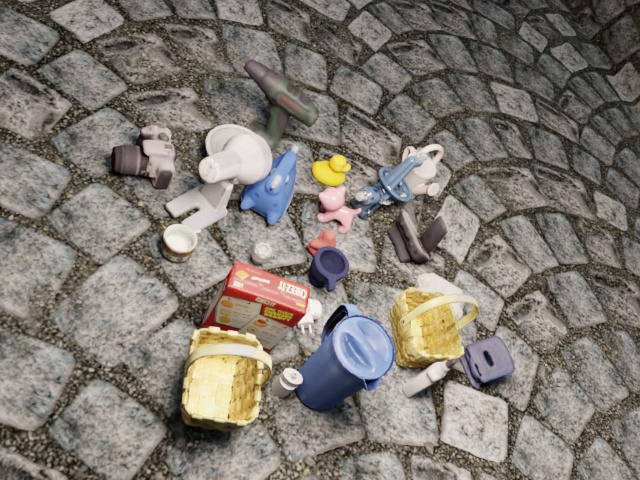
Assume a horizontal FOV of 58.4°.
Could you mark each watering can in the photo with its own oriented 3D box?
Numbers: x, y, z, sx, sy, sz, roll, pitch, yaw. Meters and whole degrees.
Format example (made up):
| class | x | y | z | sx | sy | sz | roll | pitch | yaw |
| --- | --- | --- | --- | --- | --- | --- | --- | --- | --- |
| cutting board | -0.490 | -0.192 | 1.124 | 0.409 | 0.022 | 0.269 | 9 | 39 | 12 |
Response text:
| class | x | y | z | sx | sy | sz | roll | pitch | yaw |
| --- | --- | --- | --- | --- | --- | --- | --- | --- | --- |
| watering can | 0.294 | -0.204 | 1.671 | 0.101 | 0.193 | 0.172 | -28 | 74 | -39 |

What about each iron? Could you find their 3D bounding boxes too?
| class | x | y | z | sx | sy | sz | roll | pitch | yaw |
| --- | --- | --- | --- | --- | --- | --- | --- | --- | --- |
| iron | -0.102 | -0.167 | 1.461 | 0.119 | 0.141 | 0.258 | 29 | 49 | -8 |

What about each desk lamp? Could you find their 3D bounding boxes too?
| class | x | y | z | sx | sy | sz | roll | pitch | yaw |
| --- | --- | --- | --- | --- | --- | --- | --- | --- | --- |
| desk lamp | -0.228 | -0.137 | 1.323 | 0.118 | 0.213 | 0.204 | 46 | 49 | 7 |

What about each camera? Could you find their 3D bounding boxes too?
| class | x | y | z | sx | sy | sz | roll | pitch | yaw |
| --- | --- | --- | --- | --- | --- | --- | --- | --- | --- |
| camera | -0.413 | -0.204 | 1.342 | 0.137 | 0.100 | 0.143 | 0 | 59 | -29 |

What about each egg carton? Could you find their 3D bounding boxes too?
| class | x | y | z | sx | sy | sz | roll | pitch | yaw |
| --- | --- | --- | --- | --- | --- | --- | --- | --- | --- |
| egg carton | 0.314 | 0.156 | 1.515 | 0.150 | 0.069 | 0.107 | 29 | 49 | -8 |

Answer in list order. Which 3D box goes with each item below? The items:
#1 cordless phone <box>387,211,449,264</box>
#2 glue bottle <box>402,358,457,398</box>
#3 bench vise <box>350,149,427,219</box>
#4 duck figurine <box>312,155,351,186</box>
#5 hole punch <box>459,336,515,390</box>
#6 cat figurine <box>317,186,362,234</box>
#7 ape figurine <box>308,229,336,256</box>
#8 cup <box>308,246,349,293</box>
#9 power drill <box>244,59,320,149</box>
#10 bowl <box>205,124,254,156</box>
| class | x | y | z | sx | sy | sz | roll | pitch | yaw |
| --- | --- | --- | --- | --- | --- | --- | --- | --- | --- |
| cordless phone | 0.276 | -0.031 | 1.547 | 0.094 | 0.185 | 0.147 | -9 | 63 | -33 |
| glue bottle | 0.259 | 0.308 | 1.311 | 0.078 | 0.173 | 0.037 | -25 | 73 | -38 |
| bench vise | 0.197 | -0.146 | 1.560 | 0.121 | 0.219 | 0.208 | 43 | 49 | 5 |
| duck figurine | 0.035 | -0.204 | 1.600 | 0.105 | 0.086 | 0.077 | 14 | 53 | -20 |
| hole punch | 0.423 | 0.310 | 1.455 | 0.101 | 0.091 | 0.108 | -5 | 61 | -31 |
| cat figurine | 0.048 | -0.091 | 1.507 | 0.128 | 0.117 | 0.067 | 26 | 49 | -10 |
| ape figurine | 0.013 | 0.005 | 1.438 | 0.078 | 0.092 | 0.076 | 1 | 58 | -28 |
| cup | 0.013 | 0.086 | 1.380 | 0.092 | 0.094 | 0.117 | 13 | 53 | -21 |
| power drill | -0.126 | -0.350 | 1.530 | 0.230 | 0.208 | 0.075 | 27 | 49 | -10 |
| bowl | -0.221 | -0.212 | 1.471 | 0.168 | 0.074 | 0.167 | 15 | 53 | -20 |
